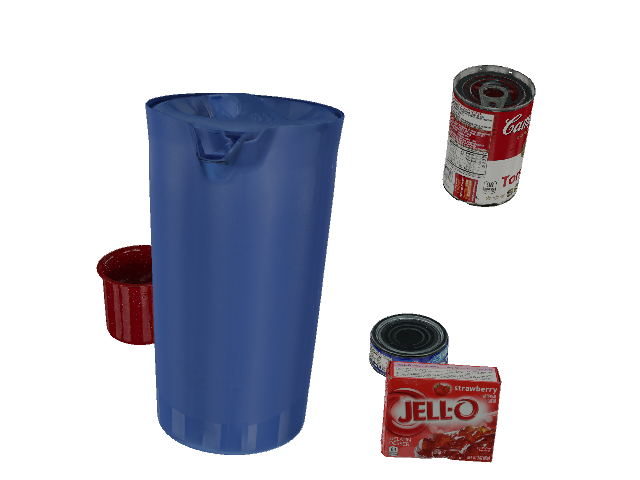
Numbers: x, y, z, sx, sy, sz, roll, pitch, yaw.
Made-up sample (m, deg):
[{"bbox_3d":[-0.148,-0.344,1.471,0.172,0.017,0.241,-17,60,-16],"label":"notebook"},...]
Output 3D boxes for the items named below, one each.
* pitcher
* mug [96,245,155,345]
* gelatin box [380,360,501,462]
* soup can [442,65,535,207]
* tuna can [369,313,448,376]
[{"bbox_3d":[-0.055,0.017,0.757,0.148,0.243,0.145,-8,20,-35],"label":"pitcher"},{"bbox_3d":[-0.206,0.058,1.187,0.117,0.081,0.093,26,36,38],"label":"mug"},{"bbox_3d":[0.094,0.135,0.843,0.089,0.073,0.030,3,22,2],"label":"gelatin box"},{"bbox_3d":[0.141,-0.088,0.907,0.068,0.102,0.068,1,40,-1],"label":"soup can"},{"bbox_3d":[0.096,0.114,1.153,0.086,0.034,0.086,0,29,0],"label":"tuna can"}]
